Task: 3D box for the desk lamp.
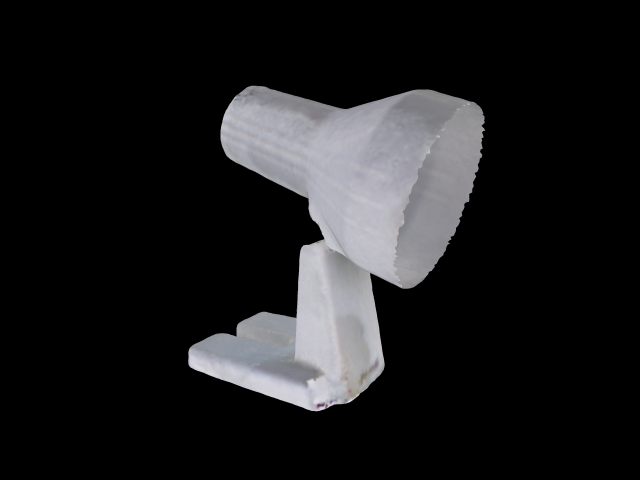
[{"bbox_3d":[0.004,0.001,0.400,0.202,0.213,0.118,7,15,31],"label":"desk lamp"}]
